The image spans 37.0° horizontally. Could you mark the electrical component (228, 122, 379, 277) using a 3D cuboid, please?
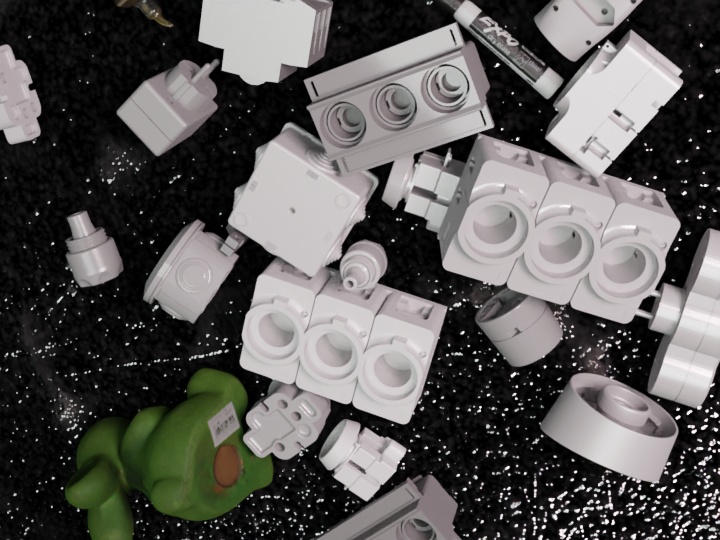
[{"bbox_3d":[-0.047,-0.055,0.857,0.100,0.048,0.099,33,118,2],"label":"electrical component"}]

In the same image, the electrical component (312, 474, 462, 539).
[{"bbox_3d":[0.026,0.235,0.947,0.121,0.063,0.078,-37,98,25],"label":"electrical component"}]

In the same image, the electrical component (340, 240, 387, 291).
[{"bbox_3d":[0.000,0.000,0.859,0.035,0.061,0.035,6,112,14],"label":"electrical component"}]

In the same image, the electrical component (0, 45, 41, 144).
[{"bbox_3d":[-0.308,-0.141,0.893,0.057,0.058,0.078,-10,109,16],"label":"electrical component"}]

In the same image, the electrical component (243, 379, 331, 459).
[{"bbox_3d":[-0.059,0.121,0.928,0.078,0.057,0.058,-38,98,26],"label":"electrical component"}]

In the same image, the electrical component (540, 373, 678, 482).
[{"bbox_3d":[0.194,0.126,0.838,0.099,0.099,0.064,24,110,5],"label":"electrical component"}]

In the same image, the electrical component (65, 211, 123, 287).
[{"bbox_3d":[-0.234,-0.020,0.929,0.043,0.043,0.062,-12,106,20],"label":"electrical component"}]

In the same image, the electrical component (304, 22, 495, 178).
[{"bbox_3d":[0.031,-0.127,0.797,0.121,0.063,0.078,-17,106,21],"label":"electrical component"}]

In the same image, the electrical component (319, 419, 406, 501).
[{"bbox_3d":[-0.002,0.162,0.936,0.055,0.048,0.066,35,117,-8],"label":"electrical component"}]

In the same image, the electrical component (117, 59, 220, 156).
[{"bbox_3d":[-0.138,-0.137,0.840,0.077,0.065,0.047,-40,97,26],"label":"electrical component"}]

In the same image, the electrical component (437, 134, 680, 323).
[{"bbox_3d":[0.143,-0.028,0.786,0.150,0.061,0.089,17,116,-8],"label":"electrical component"}]

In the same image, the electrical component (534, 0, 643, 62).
[{"bbox_3d":[0.151,-0.199,0.744,0.079,0.043,0.077,45,116,-5],"label":"electrical component"}]

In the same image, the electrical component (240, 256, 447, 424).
[{"bbox_3d":[-0.015,0.057,0.887,0.150,0.061,0.089,18,115,8],"label":"electrical component"}]

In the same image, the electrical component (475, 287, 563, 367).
[{"bbox_3d":[0.126,0.043,0.845,0.055,0.055,0.047,-30,104,24],"label":"electrical component"}]

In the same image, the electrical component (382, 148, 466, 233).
[{"bbox_3d":[0.049,-0.065,0.828,0.055,0.048,0.066,19,116,0],"label":"electrical component"}]

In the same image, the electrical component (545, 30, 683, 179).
[{"bbox_3d":[0.177,-0.121,0.765,0.056,0.050,0.089,38,116,-3],"label":"electrical component"}]

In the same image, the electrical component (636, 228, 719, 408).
[{"bbox_3d":[0.240,0.032,0.809,0.074,0.052,0.138,18,115,8],"label":"electrical component"}]

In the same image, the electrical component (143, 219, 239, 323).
[{"bbox_3d":[-0.140,0.002,0.891,0.051,0.080,0.080,34,117,-5],"label":"electrical component"}]
